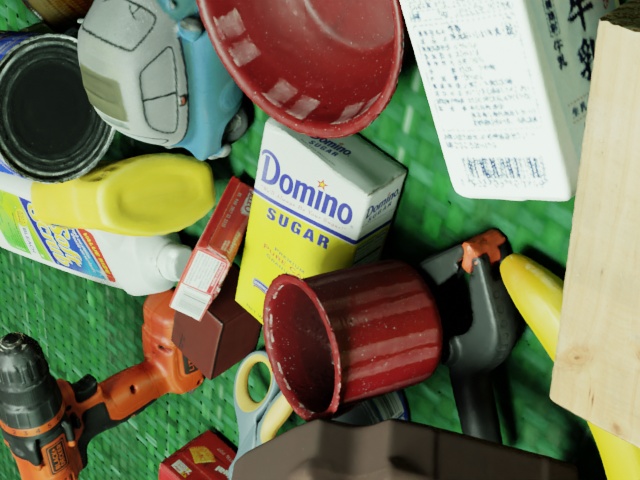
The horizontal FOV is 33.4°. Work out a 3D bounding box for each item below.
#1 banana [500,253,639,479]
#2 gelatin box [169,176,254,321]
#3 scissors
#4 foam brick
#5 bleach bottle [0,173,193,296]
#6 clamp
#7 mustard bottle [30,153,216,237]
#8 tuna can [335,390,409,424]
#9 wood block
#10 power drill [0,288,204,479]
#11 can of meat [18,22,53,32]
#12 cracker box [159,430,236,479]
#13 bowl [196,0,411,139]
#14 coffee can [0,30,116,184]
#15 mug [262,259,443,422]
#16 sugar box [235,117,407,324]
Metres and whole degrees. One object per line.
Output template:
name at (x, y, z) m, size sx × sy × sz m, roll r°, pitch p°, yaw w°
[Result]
banana at (0.160, 0.097, 0.616) m, size 0.070 × 0.037 × 0.198 m, roll -5°, pitch 112°, yaw 50°
gelatin box at (-0.075, 0.007, 0.790) m, size 0.030 × 0.073 × 0.089 m, roll 27°, pitch 141°, yaw -4°
scissors at (-0.070, 0.171, 0.886) m, size 0.202 × 0.016 × 0.096 m, roll -47°, pitch 62°, yaw 25°
foam brick at (-0.082, 0.063, 0.861) m, size 0.053 × 0.051 × 0.078 m, roll 42°, pitch 142°, yaw 22°
bleach bottle at (-0.203, -0.014, 0.935) m, size 0.251 × 0.068 × 0.102 m, roll 16°, pitch 128°, yaw 40°
clamp at (0.091, 0.071, 0.675) m, size 0.120 × 0.039 × 0.172 m, roll 41°, pitch 142°, yaw 20°
mustard bottle at (-0.168, -0.036, 0.821) m, size 0.192 × 0.096 × 0.058 m, roll 5°, pitch 106°, yaw 53°
tuna can at (0.025, 0.123, 0.796) m, size 0.086 × 0.033 × 0.086 m, roll 30°, pitch 136°, yaw 33°
wood block at (0.173, -0.006, 0.477) m, size 0.090 × 0.090 × 0.206 m, roll 27°, pitch 134°, yaw 35°
power drill at (-0.188, 0.115, 0.908) m, size 0.057 × 0.187 × 0.184 m, roll 32°, pitch 139°, yaw 32°
can of meat at (-0.221, -0.116, 0.883) m, size 0.102 × 0.057 × 0.084 m, roll 51°, pitch 142°, yaw 9°
cracker box at (-0.078, 0.308, 1.026) m, size 0.164 × 0.072 × 0.214 m, roll 35°, pitch 138°, yaw 26°
bowl at (0.000, -0.142, 0.605) m, size 0.162 × 0.055 × 0.162 m, roll 29°, pitch 136°, yaw 33°
coffee can at (-0.226, -0.100, 0.767) m, size 0.141 × 0.102 × 0.103 m, roll 14°, pitch 127°, yaw 44°
mug at (0.020, 0.068, 0.665) m, size 0.093 × 0.081 × 0.117 m, roll 49°, pitch 140°, yaw 42°
sugar box at (-0.005, 0.001, 0.729) m, size 0.093 × 0.048 × 0.176 m, roll 38°, pitch 141°, yaw 25°
